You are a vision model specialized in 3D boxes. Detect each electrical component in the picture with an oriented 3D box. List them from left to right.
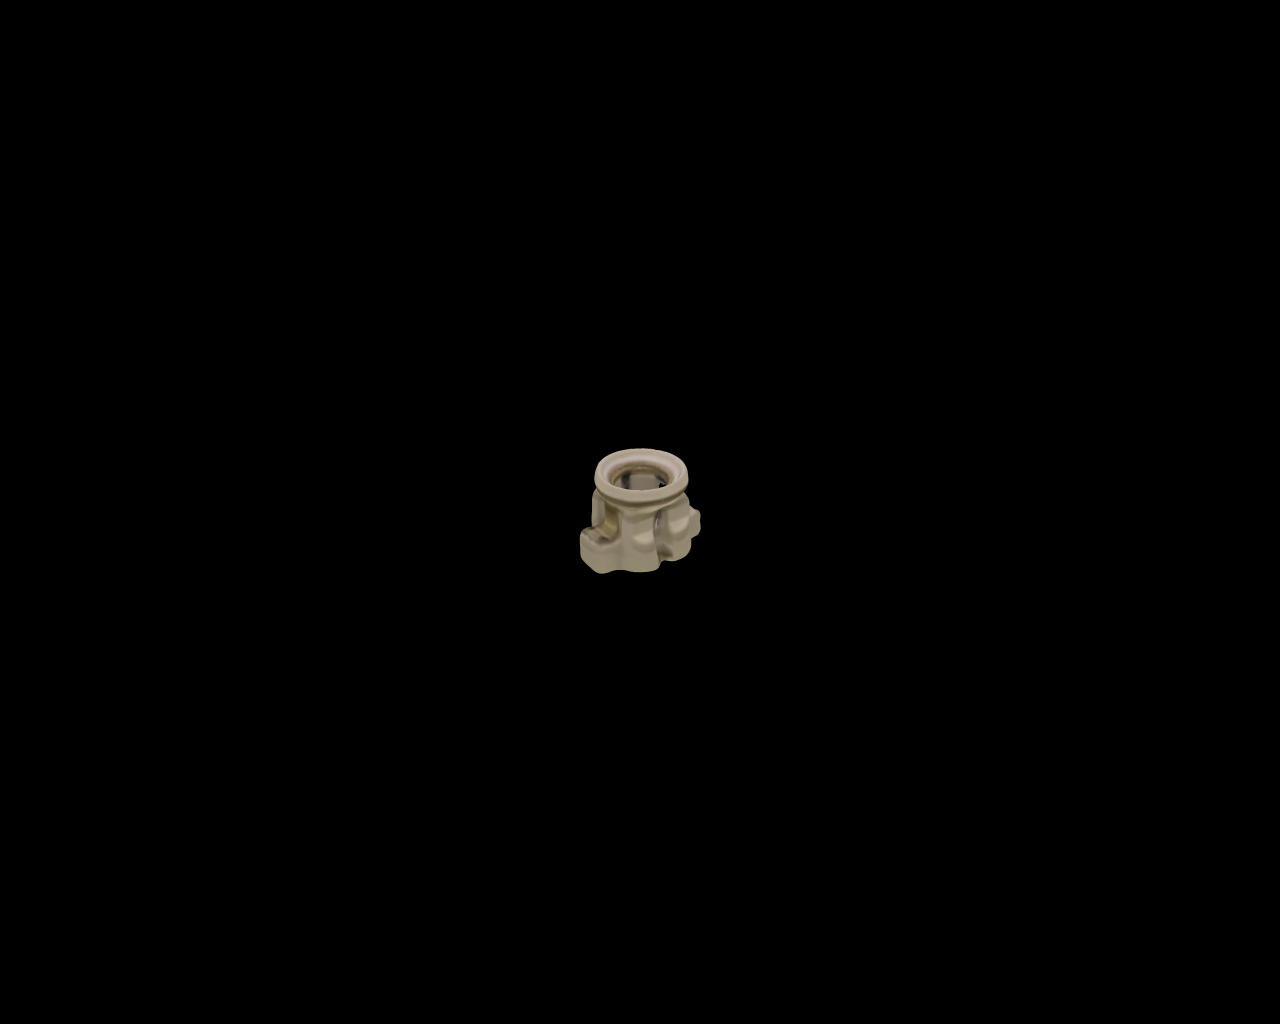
[{"bbox_3d":[0.001,-0.003,0.650,0.078,0.056,0.058,-20,36,-29],"label":"electrical component"}]
